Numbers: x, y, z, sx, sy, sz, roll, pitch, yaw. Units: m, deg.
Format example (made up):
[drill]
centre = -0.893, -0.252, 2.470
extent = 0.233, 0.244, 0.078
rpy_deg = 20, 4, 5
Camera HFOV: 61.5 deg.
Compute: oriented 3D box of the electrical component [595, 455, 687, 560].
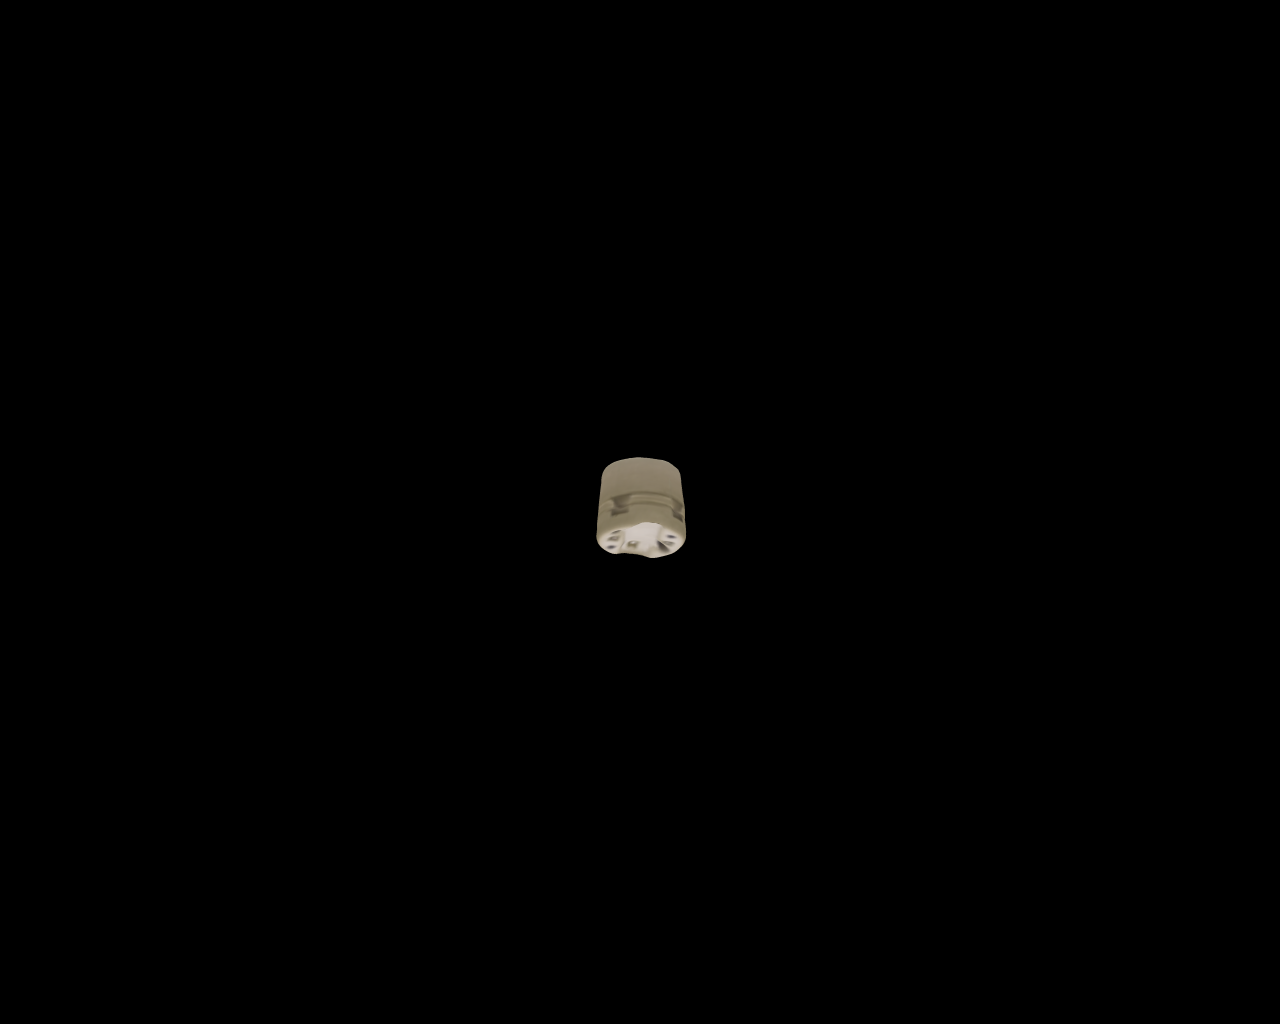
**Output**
[electrical component]
centre = 0.001, -0.003, 0.650
extent = 0.055, 0.047, 0.055
rpy_deg = 0, -25, 0
